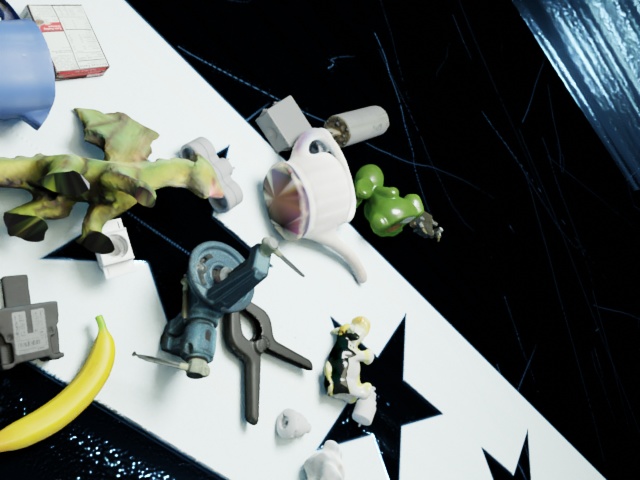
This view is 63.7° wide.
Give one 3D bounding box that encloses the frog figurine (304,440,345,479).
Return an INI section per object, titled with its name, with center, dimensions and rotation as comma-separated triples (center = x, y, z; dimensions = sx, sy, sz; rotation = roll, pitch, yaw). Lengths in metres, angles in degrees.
[frog figurine]
center = 0.011, 0.426, 0.856
dimensions = 0.161, 0.123, 0.135
rotation = -32, 132, -54

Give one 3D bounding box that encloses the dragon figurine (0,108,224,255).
[dragon figurine]
center = -0.338, -0.113, 0.735
dimensions = 0.409, 0.119, 0.249
rotation = 15, 36, -15

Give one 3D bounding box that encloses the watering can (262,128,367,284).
[watering can]
center = 0.003, -0.053, 1.044
dimensions = 0.226, 0.103, 0.346
rotation = -19, 97, -45
